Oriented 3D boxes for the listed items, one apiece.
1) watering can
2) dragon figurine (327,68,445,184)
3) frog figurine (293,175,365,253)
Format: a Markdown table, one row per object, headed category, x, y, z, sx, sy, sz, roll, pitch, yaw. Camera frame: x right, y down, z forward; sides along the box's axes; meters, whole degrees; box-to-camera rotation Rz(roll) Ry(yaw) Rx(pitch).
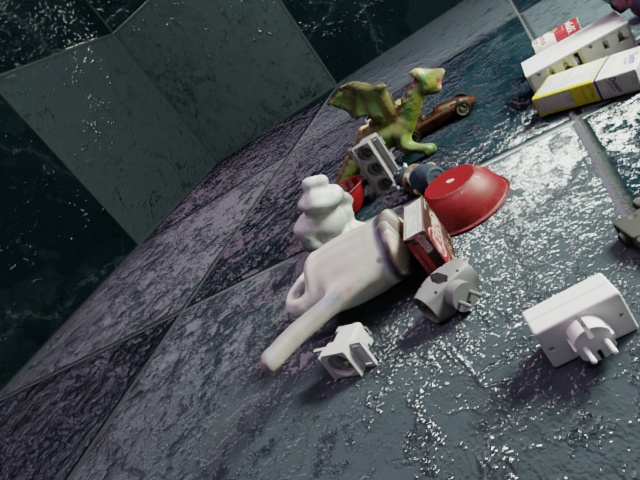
| category | x | y | z | sx | sy | sz | roll | pitch | yaw |
| --- | --- | --- | --- | --- | --- | --- | --- | --- | --- |
| watering can | 0.038 | 0.061 | 0.763 | 0.222 | 0.103 | 0.353 | -30 | 13 | 20 |
| dragon figurine | 0.113 | -0.257 | 1.185 | 0.407 | 0.239 | 0.125 | -27 | 25 | 21 |
| frog figurine | 0.003 | -0.051 | 1.013 | 0.137 | 0.158 | 0.124 | -36 | 17 | 3 |
